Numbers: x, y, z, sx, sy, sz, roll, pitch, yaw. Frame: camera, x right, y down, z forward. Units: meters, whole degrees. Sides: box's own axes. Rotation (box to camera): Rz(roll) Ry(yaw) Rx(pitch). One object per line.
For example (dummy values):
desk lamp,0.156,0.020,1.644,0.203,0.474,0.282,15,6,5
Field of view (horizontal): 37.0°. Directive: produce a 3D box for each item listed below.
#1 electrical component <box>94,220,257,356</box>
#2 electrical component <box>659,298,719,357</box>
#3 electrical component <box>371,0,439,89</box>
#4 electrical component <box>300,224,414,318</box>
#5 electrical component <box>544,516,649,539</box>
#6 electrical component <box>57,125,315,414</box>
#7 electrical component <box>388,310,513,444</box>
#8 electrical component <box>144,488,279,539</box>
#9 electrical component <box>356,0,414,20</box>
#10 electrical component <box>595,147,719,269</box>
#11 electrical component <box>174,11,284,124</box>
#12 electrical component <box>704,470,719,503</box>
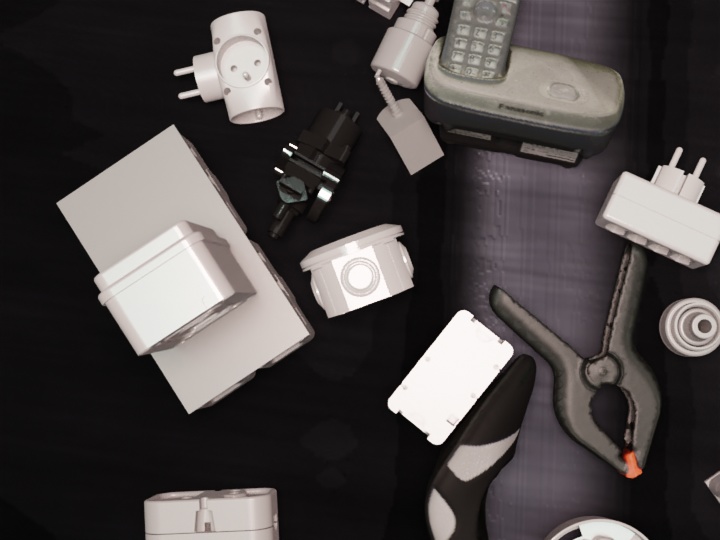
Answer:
electrical component,-0.123,0.012,0.728,0.078,0.113,0.057,-33,87,2
electrical component,0.244,0.042,0.782,0.043,0.062,0.043,0,86,5
electrical component,0.039,-0.176,0.826,0.040,0.040,0.078,26,88,6
electrical component,0.000,0.000,0.798,0.080,0.080,0.051,-20,90,3
electrical component,0.170,0.226,0.774,0.099,0.064,0.099,0,86,5
electrical component,-0.129,0.001,0.818,0.105,0.060,0.186,-34,84,2
electrical component,0.067,0.079,0.798,0.050,0.056,0.089,38,90,7
electrical component,-0.110,0.198,0.805,0.095,0.054,0.059,-4,86,5
electrical component,0.012,-0.226,0.825,0.066,0.055,0.048,32,89,6
electrical component,0.231,-0.053,0.798,0.083,0.047,0.075,25,88,6
electrical component,-0.105,-0.152,0.835,0.079,0.044,0.077,-12,85,4
electrical component,0.361,0.145,0.766,0.186,0.060,0.105,-35,84,2
